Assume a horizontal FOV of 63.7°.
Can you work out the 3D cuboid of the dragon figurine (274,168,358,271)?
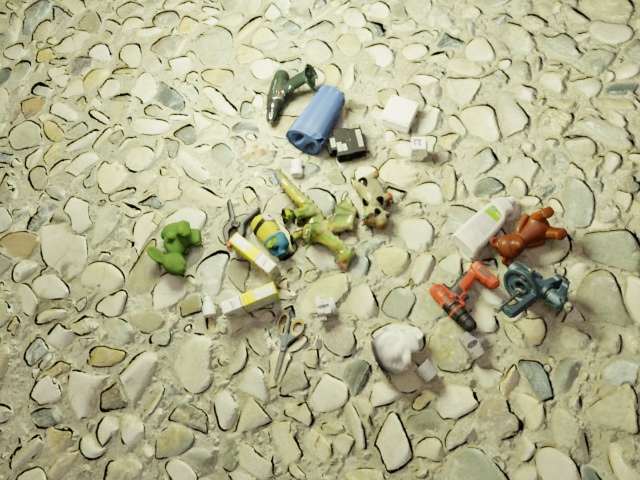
[{"bbox_3d":[0.005,-0.087,1.733,0.243,0.120,0.417,-10,68,-18],"label":"dragon figurine"}]

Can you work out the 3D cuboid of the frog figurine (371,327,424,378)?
[{"bbox_3d":[0.236,0.317,1.523,0.159,0.120,0.140,-28,49,5],"label":"frog figurine"}]
